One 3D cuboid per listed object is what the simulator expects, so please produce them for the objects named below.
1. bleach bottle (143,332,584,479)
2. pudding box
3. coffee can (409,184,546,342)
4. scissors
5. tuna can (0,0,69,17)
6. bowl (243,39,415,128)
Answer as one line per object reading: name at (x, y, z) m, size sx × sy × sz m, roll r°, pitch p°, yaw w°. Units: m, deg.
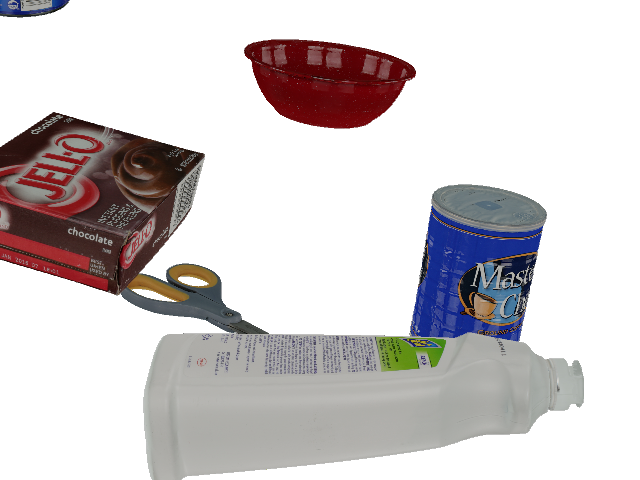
bleach bottle at (0.029, 0.092, 0.626) m, size 0.251 × 0.068 × 0.102 m, roll -2°, pitch 19°, yaw 0°
pudding box at (-0.119, -0.022, 0.533) m, size 0.090 × 0.039 × 0.113 m, roll 17°, pitch 24°, yaw 6°
coffee can at (0.142, 0.031, 0.975) m, size 0.103 × 0.140 × 0.103 m, roll 6°, pitch 22°, yaw -3°
scissors at (-0.074, 0.058, 0.900) m, size 0.202 × 0.016 × 0.096 m, roll 16°, pitch 25°, yaw 20°
tuna can at (-0.242, -0.210, 0.852) m, size 0.086 × 0.034 × 0.086 m, roll 5°, pitch 35°, yaw -4°
bowl at (0.006, -0.144, 1.001) m, size 0.162 × 0.055 × 0.162 m, roll 7°, pitch 22°, yaw -3°
